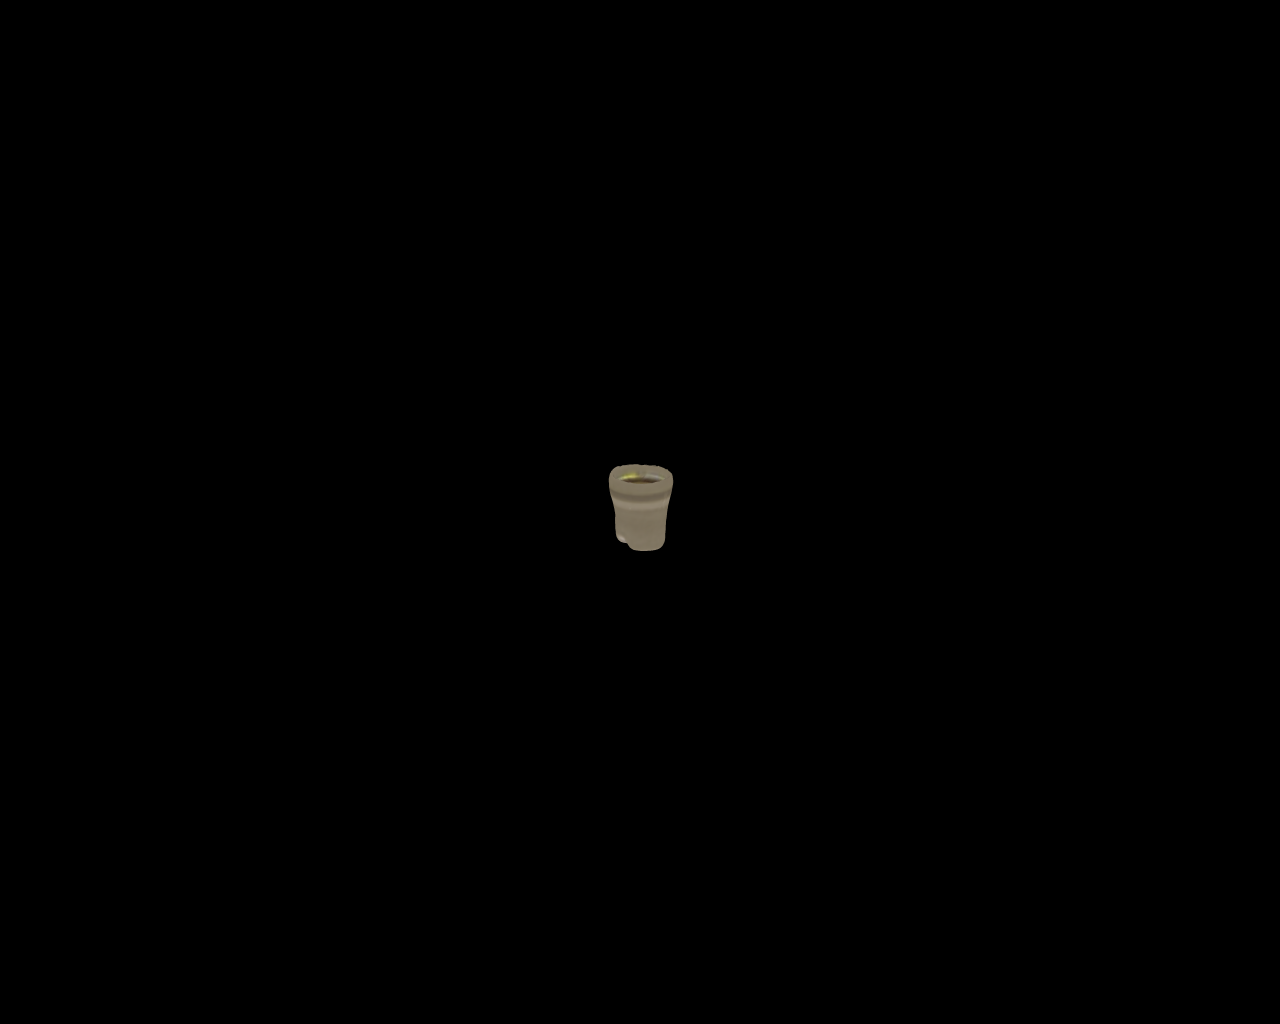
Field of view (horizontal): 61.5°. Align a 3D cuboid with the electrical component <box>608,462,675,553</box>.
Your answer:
[{"bbox_3d":[0.001,-0.003,0.650,0.040,0.046,0.040,0,20,0],"label":"electrical component"}]
